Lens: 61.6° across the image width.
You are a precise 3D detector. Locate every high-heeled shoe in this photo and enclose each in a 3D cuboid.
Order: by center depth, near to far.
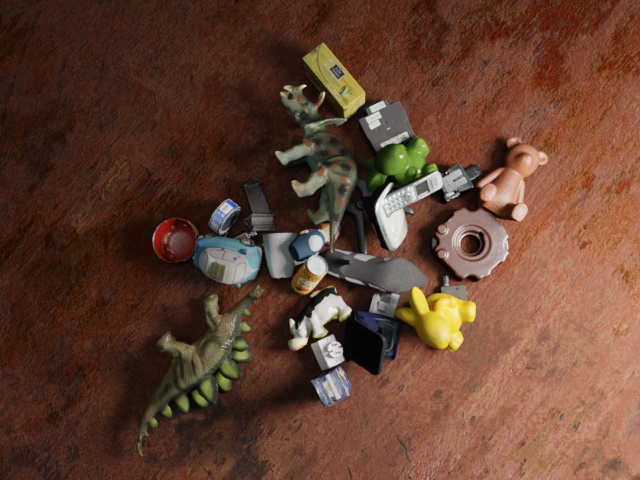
[{"bbox_3d":[0.119,0.074,1.274,0.248,0.145,0.086,17,81,-22],"label":"high-heeled shoe"}]

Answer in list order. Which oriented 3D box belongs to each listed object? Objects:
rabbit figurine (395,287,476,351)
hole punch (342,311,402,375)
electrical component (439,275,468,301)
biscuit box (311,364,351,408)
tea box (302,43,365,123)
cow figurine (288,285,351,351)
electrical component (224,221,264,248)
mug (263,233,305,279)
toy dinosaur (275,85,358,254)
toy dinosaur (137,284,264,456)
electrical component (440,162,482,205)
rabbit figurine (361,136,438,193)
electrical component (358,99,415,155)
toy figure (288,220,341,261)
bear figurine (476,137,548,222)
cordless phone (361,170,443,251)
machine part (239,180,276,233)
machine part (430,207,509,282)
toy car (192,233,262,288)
[{"bbox_3d":[0.253,0.172,1.170,0.162,0.173,0.121,36,113,8],"label":"rabbit figurine"},{"bbox_3d":[0.119,0.224,1.215,0.116,0.092,0.142,26,125,35],"label":"hole punch"},{"bbox_3d":[0.314,0.127,1.257,0.063,0.021,0.094,-7,80,3],"label":"electrical component"},{"bbox_3d":[0.028,0.311,1.160,0.059,0.202,0.063,-28,79,-1],"label":"biscuit box"},{"bbox_3d":[0.035,-0.384,1.319,0.068,0.098,0.169,-38,82,-2],"label":"tea box"},{"bbox_3d":[-0.017,0.181,1.252,0.167,0.068,0.098,-34,75,-5],"label":"cow figurine"},{"bbox_3d":[-0.189,0.005,1.307,0.102,0.045,0.078,-32,109,2],"label":"electrical component"},{"bbox_3d":[-0.082,0.037,1.280,0.109,0.081,0.107,0,89,-14],"label":"mug"},{"bbox_3d":[0.017,-0.173,1.251,0.192,0.131,0.405,-30,70,6],"label":"toy dinosaur"},{"bbox_3d":[-0.287,0.285,1.242,0.471,0.105,0.198,-45,84,1],"label":"toy dinosaur"},{"bbox_3d":[0.333,-0.143,1.285,0.119,0.047,0.075,-26,81,2],"label":"electrical component"},{"bbox_3d":[0.171,-0.178,1.229,0.159,0.170,0.121,-17,75,27],"label":"rabbit figurine"},{"bbox_3d":[0.160,-0.275,1.313,0.115,0.058,0.134,-24,80,-1],"label":"electrical component"},{"bbox_3d":[-0.003,-0.003,1.258,0.154,0.064,0.058,-30,43,-31],"label":"toy figure"},{"bbox_3d":[0.449,-0.145,1.238,0.120,0.132,0.196,35,91,2],"label":"bear figurine"},{"bbox_3d":[0.198,-0.073,1.211,0.184,0.089,0.146,-26,123,-1],"label":"cordless phone"},{"bbox_3d":[-0.155,-0.082,1.306,0.084,0.039,0.139,-2,68,-36],"label":"machine part"},{"bbox_3d":[0.351,0.009,1.256,0.179,0.056,0.179,0,81,3],"label":"machine part"},{"bbox_3d":[-0.219,0.050,1.241,0.162,0.103,0.109,16,113,-6],"label":"toy car"}]
